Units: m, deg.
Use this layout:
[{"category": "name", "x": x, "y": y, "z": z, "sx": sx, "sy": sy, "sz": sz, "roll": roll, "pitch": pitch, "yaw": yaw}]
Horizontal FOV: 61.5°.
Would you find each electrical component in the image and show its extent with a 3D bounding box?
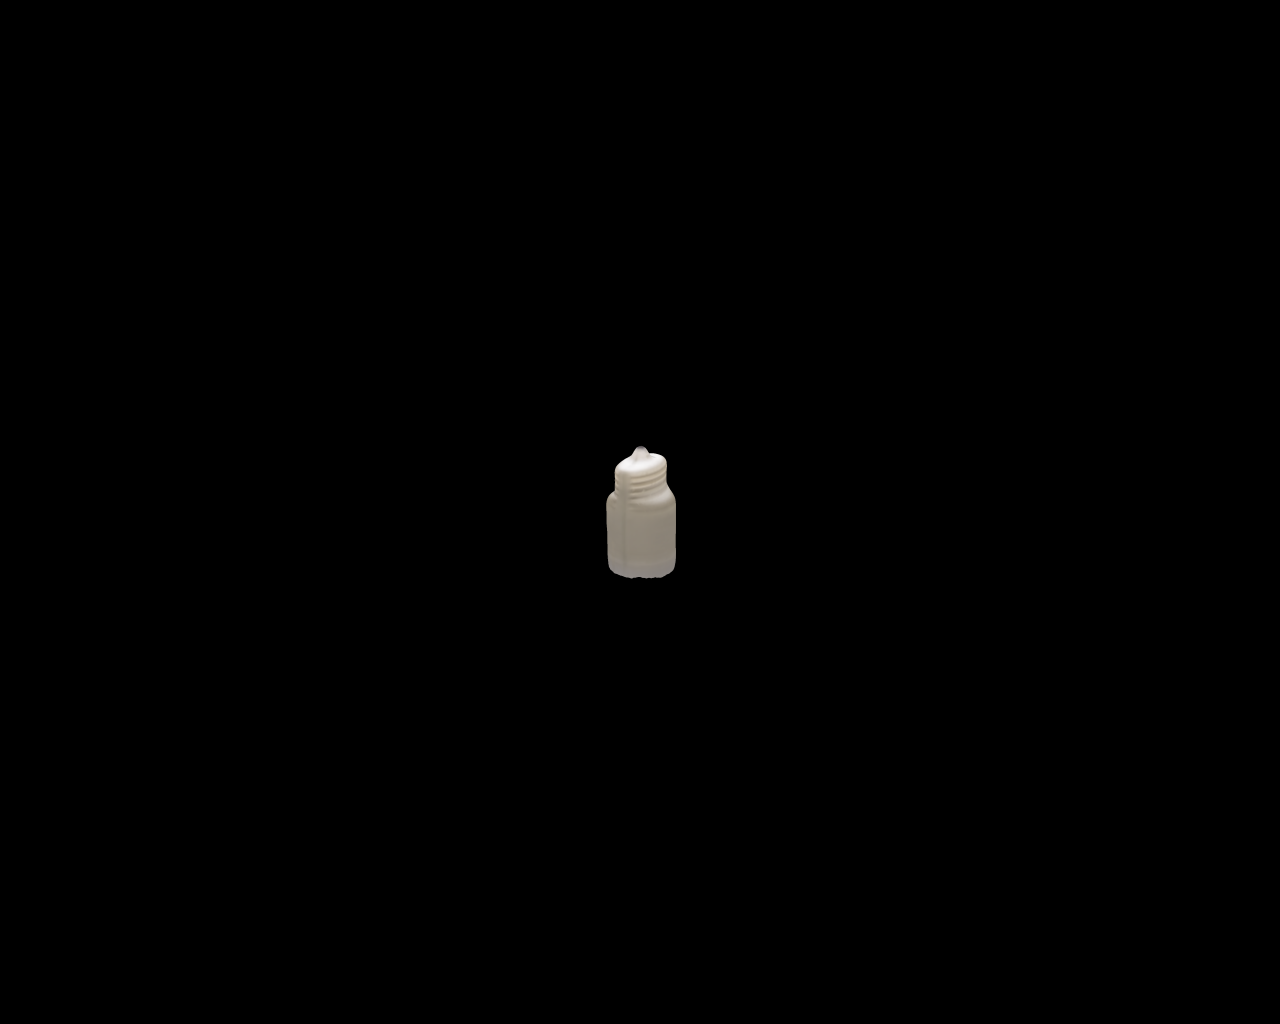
[{"category": "electrical component", "x": 0.001, "y": -0.003, "z": 0.650, "sx": 0.043, "sy": 0.080, "sz": 0.043, "roll": 0, "pitch": 21, "yaw": 0}]
